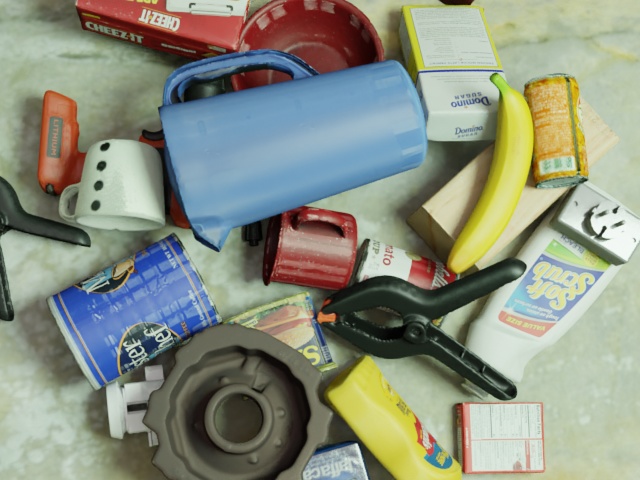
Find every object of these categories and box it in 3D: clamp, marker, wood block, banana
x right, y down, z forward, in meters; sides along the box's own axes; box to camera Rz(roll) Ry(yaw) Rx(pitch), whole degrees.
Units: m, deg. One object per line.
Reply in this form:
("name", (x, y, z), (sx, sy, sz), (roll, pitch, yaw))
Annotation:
("clamp", (0.104, 0.090, 1.061), (0.210, 0.036, 0.164), (0, 120, 17))
("marker", (-0.072, -0.054, 1.126), (0.020, 0.020, 0.121), (-2, 82, -7))
("clamp", (-0.318, -0.017, 1.080), (0.120, 0.039, 0.171), (-35, 87, -12))
("wood block", (0.201, -0.062, 1.125), (0.206, 0.091, 0.090), (-41, 87, -10))
("banana", (0.170, -0.061, 1.039), (0.069, 0.037, 0.198), (6, 101, -22))

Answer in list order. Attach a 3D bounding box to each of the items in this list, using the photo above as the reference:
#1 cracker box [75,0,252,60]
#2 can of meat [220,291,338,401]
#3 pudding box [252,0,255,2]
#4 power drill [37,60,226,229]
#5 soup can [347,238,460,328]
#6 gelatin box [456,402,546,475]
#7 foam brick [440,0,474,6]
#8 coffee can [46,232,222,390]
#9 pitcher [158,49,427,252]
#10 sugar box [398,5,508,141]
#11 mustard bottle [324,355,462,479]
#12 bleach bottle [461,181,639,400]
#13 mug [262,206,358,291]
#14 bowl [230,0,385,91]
("cracker box", (-0.139, -0.300, 1.089), (0.164, 0.072, 0.213), (15, 78, -3))
("can of meat", (-0.044, 0.107, 1.087), (0.102, 0.057, 0.084), (-18, 82, -9))
("pudding box", (-0.135, -0.269, 1.140), (0.113, 0.039, 0.090), (-37, 87, -11))
("power drill", (-0.190, -0.108, 1.100), (0.187, 0.057, 0.184), (5, 81, -6))
("soup can", (0.085, 0.045, 1.106), (0.102, 0.068, 0.068), (19, 80, -4))
("gelatin box", (0.189, 0.206, 1.114), (0.089, 0.030, 0.073), (0, 80, -7))
("foam brick", (0.144, -0.296, 1.172), (0.078, 0.053, 0.051), (31, 79, -3))
("coffee can", (-0.183, 0.070, 1.051), (0.140, 0.103, 0.103), (-28, 86, -11))
("pitcher", (-0.030, -0.102, 1.022), (0.242, 0.145, 0.149), (-16, 118, -6))
("sugar box", (0.140, -0.177, 1.116), (0.093, 0.048, 0.176), (-1, 51, -6))
("mustard bottle", (0.086, 0.207, 1.067), (0.058, 0.096, 0.191), (-40, 89, 10))
("bleach bottle", (0.238, 0.063, 1.126), (0.102, 0.068, 0.250), (36, 81, 0))
("mug", (-0.007, 0.001, 1.080), (0.081, 0.117, 0.093), (9, 58, -11))
("bowl", (-0.012, -0.176, 1.125), (0.162, 0.055, 0.162), (-1, 79, 4))
